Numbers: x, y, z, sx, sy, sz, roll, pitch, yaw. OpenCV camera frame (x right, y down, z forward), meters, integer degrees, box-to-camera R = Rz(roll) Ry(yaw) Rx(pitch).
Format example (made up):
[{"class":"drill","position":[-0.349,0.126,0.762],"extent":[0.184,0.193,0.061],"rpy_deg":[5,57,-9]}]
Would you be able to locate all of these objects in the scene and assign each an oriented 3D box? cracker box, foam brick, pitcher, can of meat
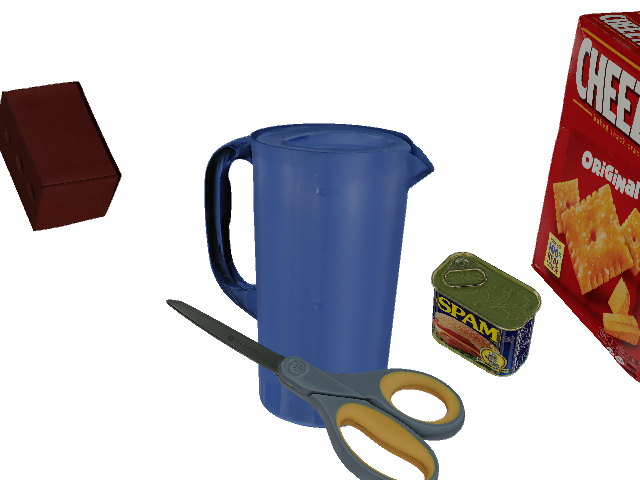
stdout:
[{"class":"cracker box","position":[0.227,-0.032,0.750],"extent":[0.072,0.214,0.164],"rpy_deg":[-7,33,-16]},{"class":"foam brick","position":[-0.170,-0.054,0.687],"extent":[0.051,0.078,0.053],"rpy_deg":[-15,-25,-31]},{"class":"pitcher","position":[-0.005,0.025,0.891],"extent":[0.144,0.243,0.149],"rpy_deg":[-8,19,-33]},{"class":"can of meat","position":[0.154,0.073,1.015],"extent":[0.102,0.084,0.057],"rpy_deg":[31,57,27]}]

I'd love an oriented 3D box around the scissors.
[{"class":"scissors","position":[0.004,0.077,0.649],"extent":[0.096,0.016,0.202],"rpy_deg":[-27,53,-35]}]
